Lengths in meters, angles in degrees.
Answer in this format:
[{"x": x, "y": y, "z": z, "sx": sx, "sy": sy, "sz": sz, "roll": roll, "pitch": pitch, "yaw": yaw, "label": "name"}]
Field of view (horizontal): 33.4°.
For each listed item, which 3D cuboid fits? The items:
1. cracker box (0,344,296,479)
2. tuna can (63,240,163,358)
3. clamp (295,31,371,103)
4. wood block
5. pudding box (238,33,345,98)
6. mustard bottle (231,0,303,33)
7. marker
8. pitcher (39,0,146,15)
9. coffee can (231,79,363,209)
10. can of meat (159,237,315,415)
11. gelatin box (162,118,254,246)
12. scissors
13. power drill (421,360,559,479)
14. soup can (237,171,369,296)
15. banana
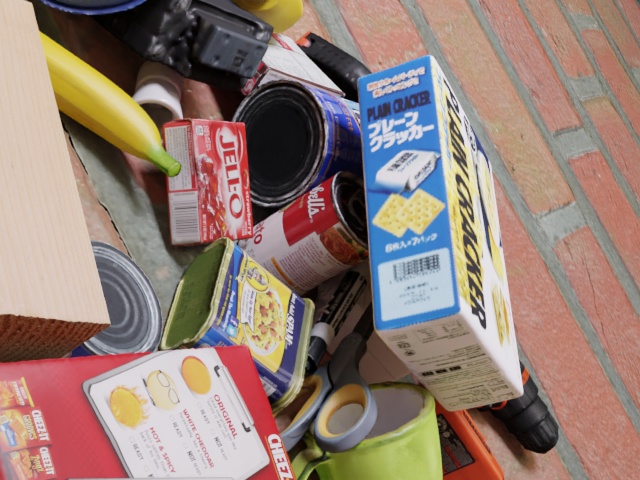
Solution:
[{"x": -0.100, "y": 0.147, "z": 0.571, "sx": 0.213, "sy": 0.072, "sz": 0.164, "roll": 4, "pitch": 61, "yaw": -56, "label": "cracker box"}, {"x": -0.137, "y": 0.044, "z": 0.645, "sx": 0.086, "sy": 0.034, "sz": 0.086, "roll": 36, "pitch": 37, "yaw": -34, "label": "tuna can"}, {"x": 0.054, "y": -0.113, "z": 0.991, "sx": 0.036, "sy": 0.165, "sz": 0.210, "roll": -42, "pitch": 94, "yaw": -19, "label": "clamp"}, {"x": -0.195, "y": -0.033, "z": 0.572, "sx": 0.090, "sy": 0.090, "sz": 0.206, "roll": 11, "pitch": 54, "yaw": -52, "label": "wood block"}, {"x": -0.043, "y": -0.149, "z": 0.925, "sx": 0.113, "sy": 0.039, "sz": 0.090, "roll": 7, "pitch": 36, "yaw": -52, "label": "pudding box"}, {"x": -0.055, "y": -0.222, "z": 0.908, "sx": 0.096, "sy": 0.058, "sz": 0.191, "roll": 52, "pitch": 5, "yaw": -17, "label": "mustard bottle"}, {"x": 0.010, "y": 0.056, "z": 0.784, "sx": 0.020, "sy": 0.020, "sz": 0.121, "roll": 50, "pitch": 40, "yaw": -14, "label": "marker"}, {"x": -0.182, "y": -0.280, "z": 0.742, "sx": 0.149, "sy": 0.145, "sz": 0.243, "roll": 79, "pitch": -10, "yaw": -48, "label": "pitcher"}, {"x": 0.006, "y": -0.070, "z": 0.889, "sx": 0.140, "sy": 0.103, "sz": 0.103, "roll": 9, "pitch": 56, "yaw": -53, "label": "coffee can"}, {"x": -0.055, "y": 0.060, "z": 0.729, "sx": 0.083, "sy": 0.058, "sz": 0.102, "roll": 41, "pitch": 35, "yaw": -25, "label": "can of meat"}, {"x": -0.080, "y": -0.042, "z": 0.775, "sx": 0.073, "sy": 0.030, "sz": 0.089, "roll": -7, "pitch": 94, "yaw": -63, "label": "gelatin box"}, {"x": 0.033, "y": 0.084, "z": 0.755, "sx": 0.201, "sy": 0.096, "sz": 0.016, "roll": -43, "pitch": 123, "yaw": -31, "label": "scissors"}, {"x": 0.141, "y": 0.150, "z": 0.943, "sx": 0.184, "sy": 0.057, "sz": 0.187, "roll": 52, "pitch": 28, "yaw": -6, "label": "power drill"}, {"x": -0.005, "y": 0.001, "z": 0.809, "sx": 0.068, "sy": 0.102, "sz": 0.068, "roll": 36, "pitch": 37, "yaw": -34, "label": "soup can"}, {"x": -0.173, "y": -0.109, "z": 0.704, "sx": 0.197, "sy": 0.037, "sz": 0.070, "roll": 34, "pitch": -6, "yaw": -32, "label": "banana"}]
